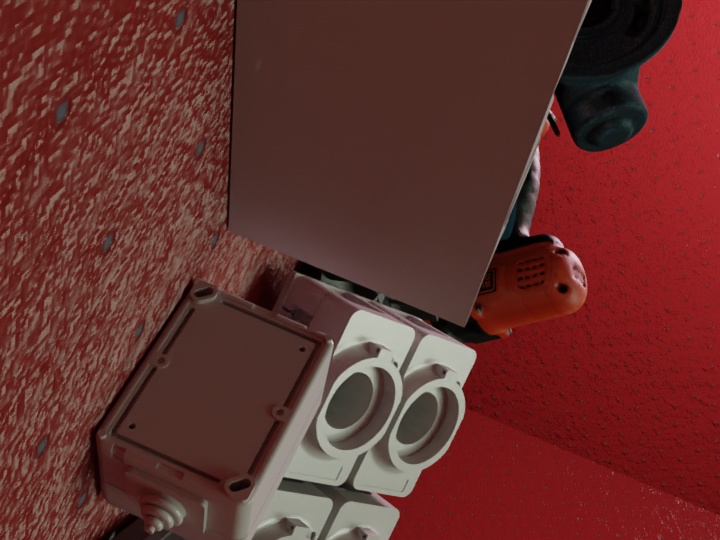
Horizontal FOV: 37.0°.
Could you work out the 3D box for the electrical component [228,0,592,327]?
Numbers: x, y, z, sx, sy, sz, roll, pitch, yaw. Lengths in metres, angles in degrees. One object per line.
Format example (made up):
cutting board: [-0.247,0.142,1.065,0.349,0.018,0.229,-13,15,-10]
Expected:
electrical component: [0.016,-0.072,0.381,0.186,0.105,0.060,102,12,-54]

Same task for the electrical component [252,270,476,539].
electrical component: [-0.022,0.108,0.567,0.105,0.060,0.186,22,95,-46]

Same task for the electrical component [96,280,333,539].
electrical component: [-0.058,0.065,0.417,0.061,0.062,0.096,103,12,-51]

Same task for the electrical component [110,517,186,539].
electrical component: [-0.091,0.155,0.450,0.113,0.057,0.078,-24,138,-77]
